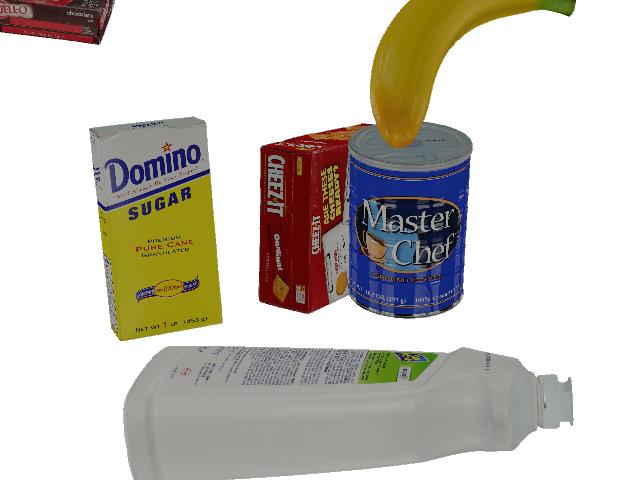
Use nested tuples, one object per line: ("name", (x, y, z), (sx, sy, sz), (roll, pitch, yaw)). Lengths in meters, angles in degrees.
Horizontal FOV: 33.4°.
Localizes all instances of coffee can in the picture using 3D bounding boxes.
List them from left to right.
("coffee can", (0.074, -0.019, 0.910), (0.103, 0.140, 0.103), (-1, 26, 0))

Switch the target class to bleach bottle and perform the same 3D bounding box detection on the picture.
("bleach bottle", (0.020, 0.100, 0.627), (0.251, 0.068, 0.102), (-2, 17, 10))

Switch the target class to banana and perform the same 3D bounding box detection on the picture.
("banana", (0.077, -0.121, 0.624), (0.070, 0.037, 0.197), (32, 51, 23))

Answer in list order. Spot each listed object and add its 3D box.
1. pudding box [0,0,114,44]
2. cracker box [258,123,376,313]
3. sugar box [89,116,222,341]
("pudding box", (-0.226, -0.214, 0.924), (0.090, 0.039, 0.113), (7, 35, -5))
("cracker box", (0.017, -0.031, 1.128), (0.072, 0.164, 0.213), (9, 16, 30))
("sugar box", (-0.137, -0.011, 0.897), (0.093, 0.176, 0.048), (-10, 18, -20))
